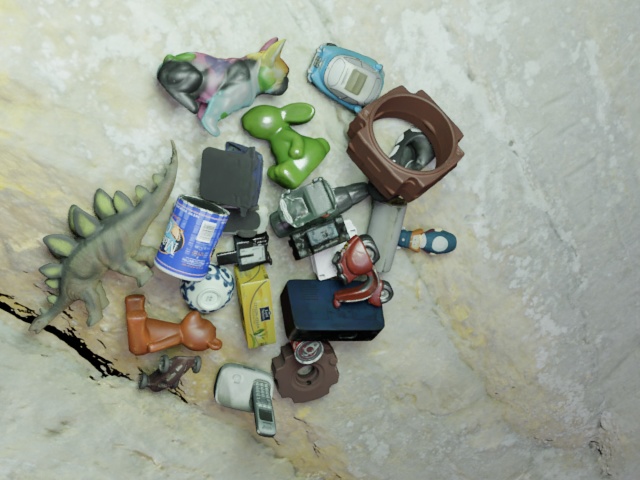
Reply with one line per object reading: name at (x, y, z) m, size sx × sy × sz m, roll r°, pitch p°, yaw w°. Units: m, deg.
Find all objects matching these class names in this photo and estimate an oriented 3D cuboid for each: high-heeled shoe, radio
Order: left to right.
radio at (0.031, 0.163, 1.238) m, size 0.230 × 0.131 × 0.073 m, roll 2°, pitch 146°, yaw -17°
high-heeled shoe at (0.205, -0.167, 1.135) m, size 0.249 × 0.145 × 0.086 m, roll -31°, pitch 120°, yaw 1°

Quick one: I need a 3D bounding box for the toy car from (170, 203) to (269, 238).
toy car at (-0.208, -0.045, 1.120) m, size 0.202 × 0.056 × 0.073 m, roll 1°, pitch 107°, yaw -14°

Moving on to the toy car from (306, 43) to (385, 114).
toy car at (0.062, -0.315, 1.048) m, size 0.161 × 0.103 × 0.109 m, roll 21°, pitch 106°, yaw -26°

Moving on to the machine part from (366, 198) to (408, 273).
machine part at (0.145, -0.014, 1.229) m, size 0.079 × 0.079 × 0.243 m, roll 2°, pitch 113°, yaw -18°

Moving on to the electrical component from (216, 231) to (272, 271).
electrical component at (-0.166, 0.027, 1.171) m, size 0.119 × 0.048 × 0.074 m, roll -13°, pitch 117°, yaw -10°

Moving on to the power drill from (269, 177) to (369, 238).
power drill at (-0.001, -0.076, 1.097) m, size 0.232 × 0.207 × 0.086 m, roll -23°, pitch 92°, yaw 4°

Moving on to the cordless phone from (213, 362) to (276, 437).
cordless phone at (-0.175, 0.384, 1.260) m, size 0.146 × 0.184 × 0.088 m, roll 21°, pitch 111°, yaw -25°

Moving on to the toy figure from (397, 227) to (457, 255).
toy figure at (0.249, 0.000, 1.281) m, size 0.154 × 0.058 × 0.064 m, roll 4°, pitch 75°, yaw -17°

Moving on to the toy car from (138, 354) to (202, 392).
toy car at (-0.334, 0.299, 1.195) m, size 0.089 × 0.053 × 0.202 m, roll 13°, pitch 147°, yaw -33°

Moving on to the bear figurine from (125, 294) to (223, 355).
bear figurine at (-0.315, 0.186, 1.163) m, size 0.196 × 0.120 × 0.131 m, roll -4°, pitch 112°, yaw -17°

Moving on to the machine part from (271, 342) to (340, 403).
machine part at (-0.036, 0.329, 1.349) m, size 0.179 × 0.056 × 0.179 m, roll -6°, pitch 117°, yaw -13°

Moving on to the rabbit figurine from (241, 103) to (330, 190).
rabbit figurine at (-0.070, -0.203, 1.057) m, size 0.159 × 0.121 × 0.170 m, roll -44°, pitch 104°, yaw 2°

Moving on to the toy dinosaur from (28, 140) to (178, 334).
toy dinosaur at (-0.415, 0.010, 1.060) m, size 0.471 × 0.105 × 0.198 m, roll -43°, pitch 115°, yaw 1°

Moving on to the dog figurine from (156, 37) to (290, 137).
dog figurine at (-0.162, -0.310, 0.984) m, size 0.219 × 0.109 × 0.191 m, roll -44°, pitch 116°, yaw 2°

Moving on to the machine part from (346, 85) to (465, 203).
machine part at (0.171, -0.193, 1.071) m, size 0.201 × 0.087 × 0.201 m, roll -36°, pitch 82°, yaw -26°

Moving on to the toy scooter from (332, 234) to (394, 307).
toy scooter at (0.077, 0.081, 1.183) m, size 0.135 × 0.075 × 0.183 m, roll -23°, pitch 112°, yaw -3°

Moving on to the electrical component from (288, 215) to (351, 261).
electrical component at (-0.002, -0.003, 1.103) m, size 0.115 × 0.134 × 0.058 m, roll -23°, pitch 89°, yaw -11°

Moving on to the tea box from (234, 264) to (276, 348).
tea box at (-0.145, 0.144, 1.205) m, size 0.068 × 0.098 × 0.169 m, roll -9°, pitch 115°, yaw -13°

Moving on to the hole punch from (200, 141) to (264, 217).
hole punch at (-0.163, -0.128, 1.055) m, size 0.116 × 0.092 × 0.142 m, roll 17°, pitch 111°, yaw 14°
